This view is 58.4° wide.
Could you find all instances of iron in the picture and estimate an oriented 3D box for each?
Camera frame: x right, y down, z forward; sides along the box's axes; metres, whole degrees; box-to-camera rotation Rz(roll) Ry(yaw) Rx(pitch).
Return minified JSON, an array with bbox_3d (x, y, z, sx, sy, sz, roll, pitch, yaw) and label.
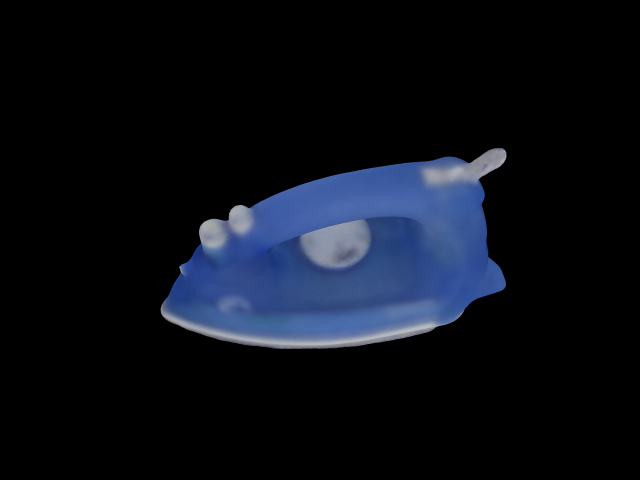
[{"bbox_3d":[0.004,0.001,0.400,0.258,0.141,0.118,-11,60,-6],"label":"iron"}]
